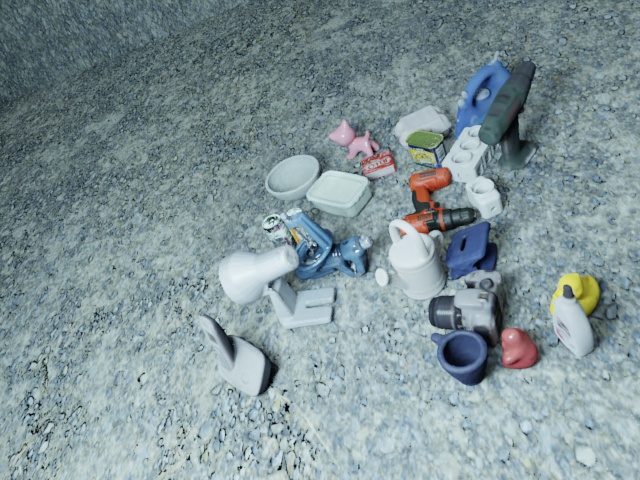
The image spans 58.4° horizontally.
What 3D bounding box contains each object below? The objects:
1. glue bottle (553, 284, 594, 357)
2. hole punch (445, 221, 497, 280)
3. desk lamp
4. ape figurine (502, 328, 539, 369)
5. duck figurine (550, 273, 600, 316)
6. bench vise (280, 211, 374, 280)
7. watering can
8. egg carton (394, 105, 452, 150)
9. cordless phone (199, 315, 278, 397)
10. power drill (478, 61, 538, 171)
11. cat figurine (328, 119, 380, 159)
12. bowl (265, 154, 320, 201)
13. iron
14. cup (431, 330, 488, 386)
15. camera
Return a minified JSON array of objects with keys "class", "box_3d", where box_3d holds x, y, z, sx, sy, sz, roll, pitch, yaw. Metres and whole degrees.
[{"class":"glue bottle","box_3d":[0.438,0.132,1.003,0.037,0.174,0.078,-32,41,-4]},{"class":"hole punch","box_3d":[0.323,0.022,1.239,0.100,0.091,0.109,-1,48,28]},{"class":"desk lamp","box_3d":[-0.096,0.099,1.295,0.202,0.214,0.118,-11,44,19]},{"class":"ape figurine","box_3d":[0.357,0.192,1.048,0.075,0.092,0.078,24,63,42]},{"class":"duck figurine","box_3d":[0.479,0.096,1.083,0.104,0.086,0.077,-37,42,-10]},{"class":"bench vise","box_3d":[0.010,-0.003,1.336,0.207,0.220,0.121,-23,41,6]},{"class":"watering can","box_3d":[0.194,0.038,1.215,0.100,0.195,0.173,9,54,35]},{"class":"egg carton","box_3d":[0.289,-0.316,1.613,0.150,0.070,0.107,-24,41,5]},{"class":"cordless phone","box_3d":[-0.184,0.241,1.223,0.147,0.185,0.094,16,58,39]},{"class":"power drill","box_3d":[0.464,-0.284,1.380,0.075,0.209,0.230,19,60,40]},{"class":"cat figurine","box_3d":[0.096,-0.295,1.661,0.127,0.118,0.067,6,52,33]},{"class":"bowl","box_3d":[-0.068,-0.167,1.654,0.167,0.075,0.167,-15,43,15]},{"class":"iron","box_3d":[0.432,-0.388,1.554,0.118,0.142,0.259,24,63,42]},{"class":"cup","box_3d":[0.261,0.223,1.067,0.092,0.095,0.117,-46,44,-19]},{"class":"camera","box_3d":[0.290,0.127,1.143,0.136,0.101,0.143,-1,48,28]}]
